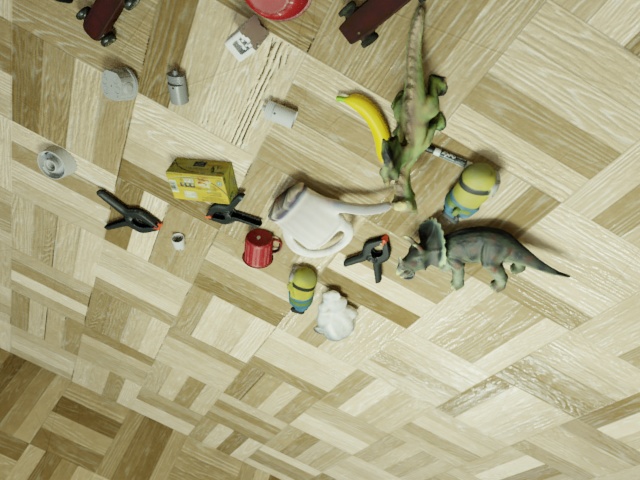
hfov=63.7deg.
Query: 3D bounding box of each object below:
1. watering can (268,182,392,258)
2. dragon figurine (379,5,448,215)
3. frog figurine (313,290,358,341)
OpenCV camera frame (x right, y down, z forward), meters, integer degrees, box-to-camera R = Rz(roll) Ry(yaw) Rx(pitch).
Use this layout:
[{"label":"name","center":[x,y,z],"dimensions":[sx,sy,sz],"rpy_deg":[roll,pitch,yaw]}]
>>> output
[{"label":"watering can","center":[0.004,-0.067,1.328],"dimensions":[0.223,0.106,0.342],"rpy_deg":[38,135,-16]},{"label":"dragon figurine","center":[0.172,-0.220,1.024],"dimensions":[0.122,0.248,0.400],"rpy_deg":[7,136,21]},{"label":"frog figurine","center":[0.054,0.230,1.595],"dimensions":[0.138,0.125,0.156],"rpy_deg":[-4,130,-21]}]
